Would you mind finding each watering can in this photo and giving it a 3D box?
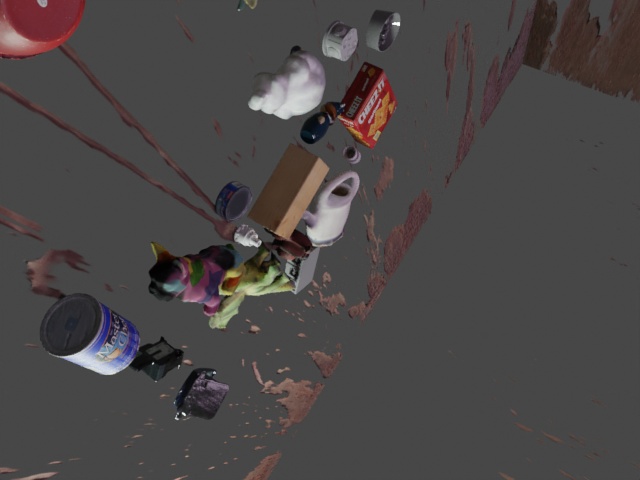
[{"bbox_3d":[0.004,-0.074,1.474,0.353,0.105,0.219,-37,149,-44],"label":"watering can"}]

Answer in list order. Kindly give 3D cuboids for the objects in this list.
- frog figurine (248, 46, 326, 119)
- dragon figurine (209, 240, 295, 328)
[{"bbox_3d":[-0.062,-0.299,1.011,0.134,0.123,0.163,-52,180,38],"label":"frog figurine"},{"bbox_3d":[-0.192,0.137,1.342,0.244,0.124,0.403,-40,154,-7],"label":"dragon figurine"}]
